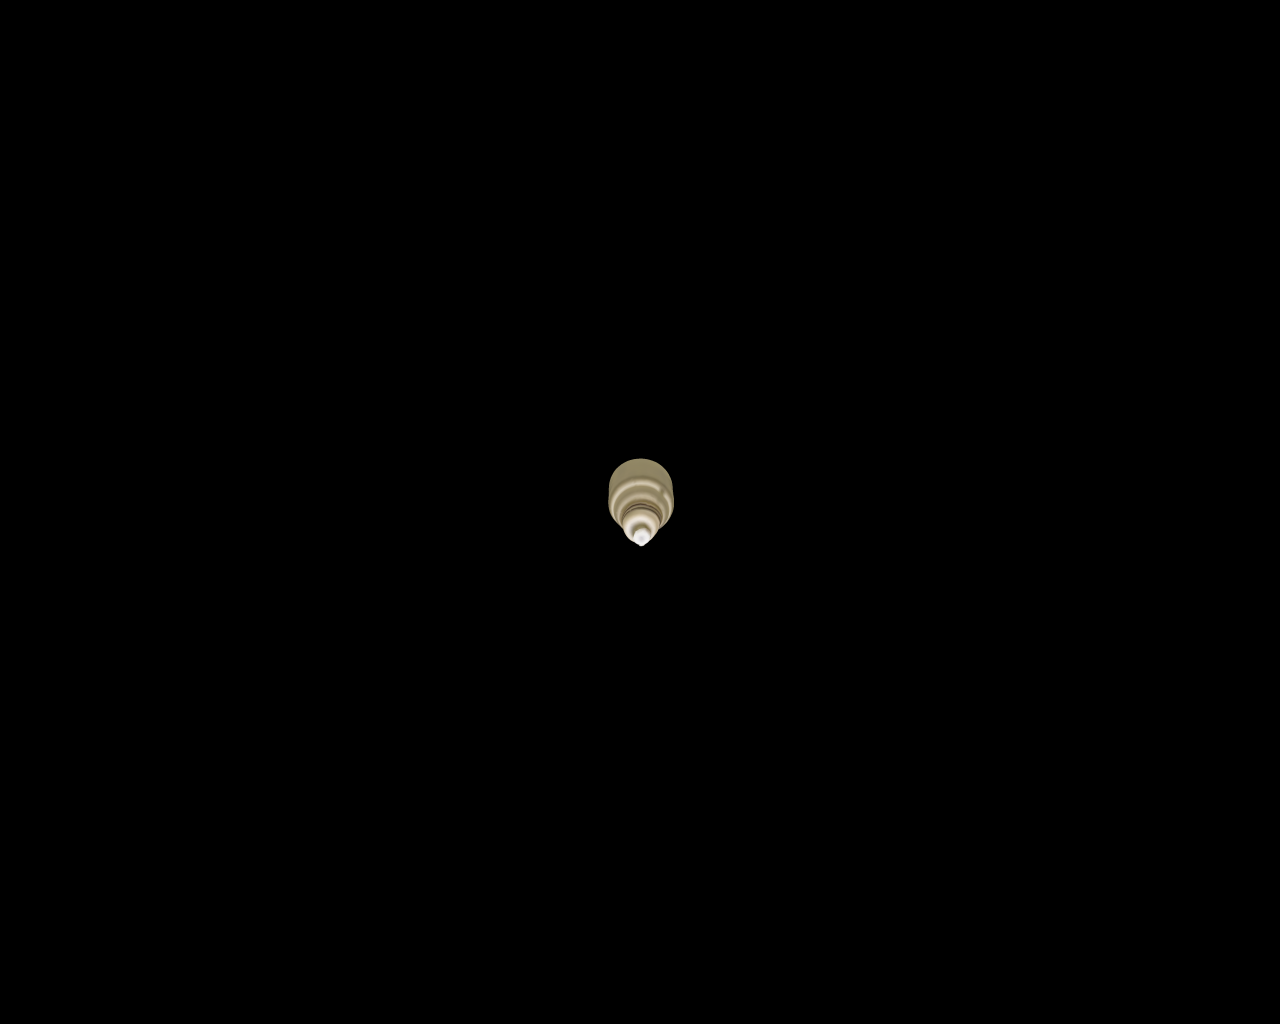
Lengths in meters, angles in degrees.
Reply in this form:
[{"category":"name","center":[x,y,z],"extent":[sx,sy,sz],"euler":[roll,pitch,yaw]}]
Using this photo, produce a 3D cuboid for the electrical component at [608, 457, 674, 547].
[{"category":"electrical component","center":[0.001,-0.003,0.650],"extent":[0.040,0.040,0.078],"euler":[0,27,0]}]
